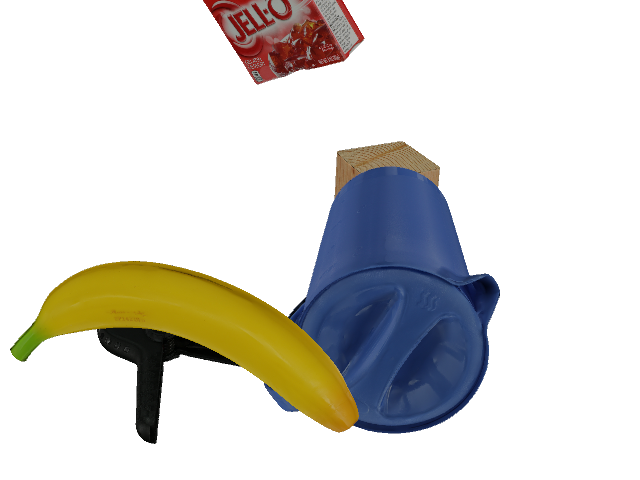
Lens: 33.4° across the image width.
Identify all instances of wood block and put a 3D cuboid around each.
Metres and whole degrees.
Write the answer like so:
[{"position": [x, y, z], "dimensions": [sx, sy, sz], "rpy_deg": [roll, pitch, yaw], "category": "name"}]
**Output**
[{"position": [0.071, 0.001, 1.239], "dimensions": [0.090, 0.206, 0.090], "rpy_deg": [-11, 30, -23], "category": "wood block"}]

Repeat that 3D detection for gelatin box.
[{"position": [-0.026, -0.145, 0.691], "dimensions": [0.089, 0.073, 0.030], "rpy_deg": [-5, 36, 45], "category": "gelatin box"}]

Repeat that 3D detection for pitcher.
[{"position": [0.045, 0.036, 0.834], "dimensions": [0.149, 0.145, 0.242], "rpy_deg": [10, 24, -1], "category": "pitcher"}]

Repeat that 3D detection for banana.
[{"position": [-0.070, 0.051, 0.592], "dimensions": [0.198, 0.070, 0.037], "rpy_deg": [12, 13, 6], "category": "banana"}]

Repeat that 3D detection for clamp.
[{"position": [-0.134, 0.093, 0.993], "dimensions": [0.164, 0.036, 0.210], "rpy_deg": [-17, 40, -30], "category": "clamp"}]
